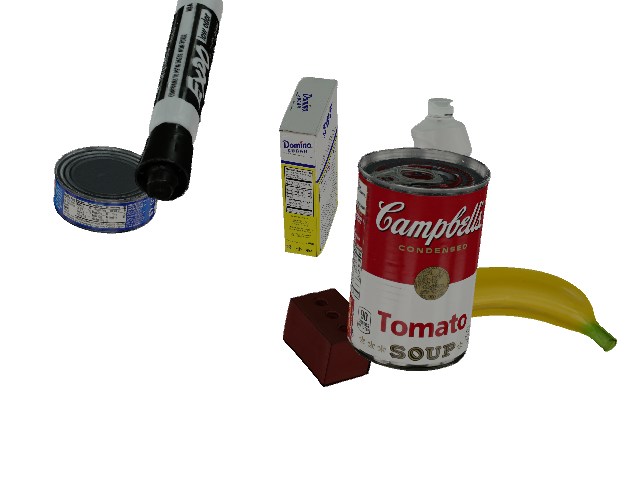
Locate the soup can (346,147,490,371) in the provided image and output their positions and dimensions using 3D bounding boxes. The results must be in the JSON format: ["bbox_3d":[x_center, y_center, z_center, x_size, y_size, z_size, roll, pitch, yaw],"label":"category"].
[{"bbox_3d":[0.050,0.009,0.565,0.068,0.102,0.068,3,22,-1],"label":"soup can"}]

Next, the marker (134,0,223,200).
[{"bbox_3d":[-0.052,-0.058,0.400,0.020,0.020,0.121,0,43,2],"label":"marker"}]

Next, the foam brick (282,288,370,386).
[{"bbox_3d":[0.008,0.089,0.995,0.052,0.051,0.078,-12,37,-30],"label":"foam brick"}]

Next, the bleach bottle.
[{"bbox_3d":[0.132,-0.048,1.312,0.102,0.251,0.068,-3,17,-17],"label":"bleach bottle"}]

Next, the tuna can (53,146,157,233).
[{"bbox_3d":[-0.175,-0.042,0.877,0.086,0.034,0.086,9,33,-6],"label":"tuna can"}]

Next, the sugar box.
[{"bbox_3d":[-0.011,-0.076,1.128,0.048,0.176,0.093,8,46,12],"label":"sugar box"}]

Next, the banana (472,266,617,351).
[{"bbox_3d":[0.123,0.048,0.800,0.197,0.037,0.069,2,35,-11],"label":"banana"}]
